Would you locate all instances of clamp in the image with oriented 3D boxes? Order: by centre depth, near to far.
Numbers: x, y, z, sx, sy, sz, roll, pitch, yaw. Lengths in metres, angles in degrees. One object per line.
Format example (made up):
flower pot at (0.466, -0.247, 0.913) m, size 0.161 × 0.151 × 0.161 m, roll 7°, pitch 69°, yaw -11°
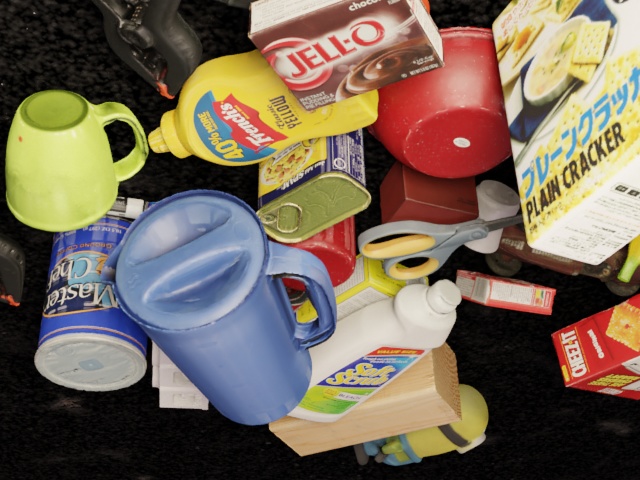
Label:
clamp at (-0.140, -0.169, 0.785) m, size 0.120 × 0.039 × 0.171 m, roll 27°, pitch 156°, yaw 14°
clamp at (-0.361, 0.003, 1.035) m, size 0.165 × 0.036 × 0.210 m, roll -8°, pitch 145°, yaw 11°

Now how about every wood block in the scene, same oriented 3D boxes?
wood block at (0.051, 0.177, 1.249) m, size 0.206 × 0.091 × 0.090 m, roll -16°, pitch 142°, yaw 21°

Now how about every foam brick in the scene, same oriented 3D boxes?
foam brick at (0.099, -0.036, 0.980) m, size 0.078 × 0.053 × 0.051 m, roll 13°, pitch 143°, yaw -19°

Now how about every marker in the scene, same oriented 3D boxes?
marker at (-0.226, -0.037, 0.997) m, size 0.121 × 0.020 × 0.020 m, roll 8°, pitch 144°, yaw -13°

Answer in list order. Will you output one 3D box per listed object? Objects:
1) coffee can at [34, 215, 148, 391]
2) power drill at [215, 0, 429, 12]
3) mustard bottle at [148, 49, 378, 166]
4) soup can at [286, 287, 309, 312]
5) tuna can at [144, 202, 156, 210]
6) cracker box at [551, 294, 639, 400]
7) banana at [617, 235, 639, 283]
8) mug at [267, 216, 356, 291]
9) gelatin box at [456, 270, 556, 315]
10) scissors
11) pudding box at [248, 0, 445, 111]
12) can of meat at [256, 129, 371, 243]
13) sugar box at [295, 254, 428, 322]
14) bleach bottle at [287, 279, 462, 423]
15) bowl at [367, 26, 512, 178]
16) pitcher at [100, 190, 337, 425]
coffee can at (-0.214, 0.061, 1.031) m, size 0.103 × 0.140 × 0.103 m, roll -1°, pitch 145°, yaw -1°
power drill at (0.014, -0.215, 0.722) m, size 0.184 × 0.057 × 0.188 m, roll 8°, pitch 147°, yaw -19°
mustard bottle at (-0.056, -0.108, 0.867) m, size 0.192 × 0.058 × 0.096 m, roll -17°, pitch 134°, yaw 22°
soup can at (-0.057, 0.060, 1.100) m, size 0.068 × 0.068 × 0.102 m, roll 15°, pitch 142°, yaw -22°
tuna can at (-0.146, 0.006, 1.004) m, size 0.033 × 0.086 × 0.086 m, roll -2°, pitch 145°, yaw -3°
cracker box at (0.384, 0.099, 1.146) m, size 0.214 × 0.072 × 0.163 m, roll -31°, pitch 148°, yaw 35°
banana at (0.307, -0.046, 0.963) m, size 0.037 × 0.069 × 0.198 m, roll 18°, pitch 139°, yaw 23°
mug at (-0.007, 0.001, 1.004) m, size 0.093 × 0.081 × 0.117 m, roll -6°, pitch 145°, yaw 6°
gelatin box at (0.187, 0.052, 1.092) m, size 0.073 × 0.030 × 0.089 m, roll 10°, pitch -178°, yaw -15°
scissors at (0.136, 0.002, 0.975) m, size 0.202 × 0.016 × 0.096 m, roll -6°, pitch 147°, yaw 6°
pudding box at (0.019, -0.143, 0.744) m, size 0.114 × 0.039 × 0.090 m, roll -17°, pitch 145°, yaw 20°
can of meat at (-0.008, -0.058, 0.918) m, size 0.102 × 0.084 × 0.057 m, roll -27°, pitch 137°, yaw 32°
sugar box at (0.024, 0.076, 1.145) m, size 0.093 × 0.048 × 0.177 m, roll 26°, pitch 140°, yaw -35°
bleach bottle at (0.049, 0.109, 1.096) m, size 0.102 × 0.068 × 0.251 m, roll 18°, pitch 141°, yaw -28°
bowl at (0.113, -0.100, 0.888) m, size 0.162 × 0.055 × 0.162 m, roll -1°, pitch 145°, yaw -1°
pitcher at (-0.072, 0.073, 0.951) m, size 0.145 × 0.149 × 0.242 m, roll -42°, pitch 148°, yaw -13°
